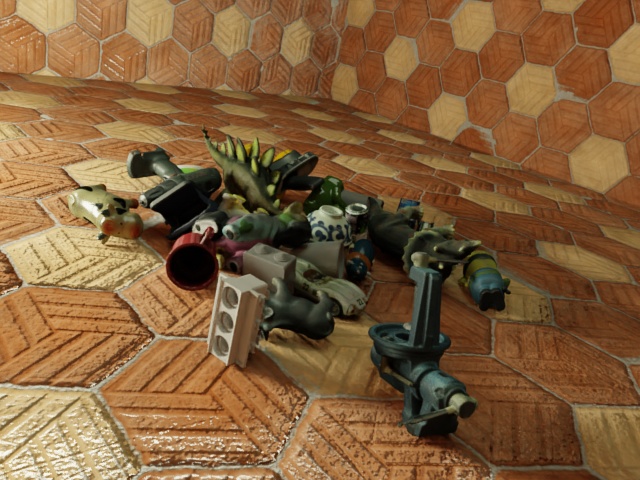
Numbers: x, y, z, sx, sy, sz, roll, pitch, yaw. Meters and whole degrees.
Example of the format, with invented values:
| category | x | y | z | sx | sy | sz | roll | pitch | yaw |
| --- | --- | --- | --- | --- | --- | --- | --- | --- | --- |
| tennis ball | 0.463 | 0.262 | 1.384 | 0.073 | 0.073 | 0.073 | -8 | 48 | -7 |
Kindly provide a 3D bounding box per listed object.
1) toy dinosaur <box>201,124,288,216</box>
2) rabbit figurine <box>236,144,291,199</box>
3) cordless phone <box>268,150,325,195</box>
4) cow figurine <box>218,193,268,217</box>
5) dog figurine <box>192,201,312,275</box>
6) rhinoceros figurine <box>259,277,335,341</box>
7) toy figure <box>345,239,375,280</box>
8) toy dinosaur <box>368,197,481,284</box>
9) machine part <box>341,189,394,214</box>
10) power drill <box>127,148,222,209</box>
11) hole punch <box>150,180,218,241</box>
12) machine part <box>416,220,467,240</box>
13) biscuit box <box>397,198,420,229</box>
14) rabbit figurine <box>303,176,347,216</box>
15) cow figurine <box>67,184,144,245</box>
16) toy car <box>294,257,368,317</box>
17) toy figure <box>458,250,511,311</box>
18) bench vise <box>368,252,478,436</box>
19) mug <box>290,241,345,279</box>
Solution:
| category | x | y | z | sx | sy | sz | roll | pitch | yaw |
| --- | --- | --- | --- | --- | --- | --- | --- | --- | --- |
| toy dinosaur | -0.190 | -0.157 | 1.341 | 0.105 | 0.198 | 0.472 | -5 | 29 | -44 |
| rabbit figurine | -0.138 | -0.190 | 1.503 | 0.173 | 0.162 | 0.122 | -21 | 32 | -18 |
| cordless phone | -0.036 | -0.175 | 1.410 | 0.146 | 0.088 | 0.184 | -36 | 30 | -32 |
| cow figurine | -0.156 | -0.027 | 1.197 | 0.167 | 0.098 | 0.068 | 32 | 10 | 10 |
| dog figurine | -0.126 | -0.017 | 1.101 | 0.192 | 0.108 | 0.219 | 14 | 26 | 40 |
| rhinoceros figurine | -0.069 | 0.123 | 0.895 | 0.190 | 0.073 | 0.112 | 13 | 32 | -3 |
| toy figure | 0.087 | 0.047 | 1.172 | 0.064 | 0.057 | 0.154 | 10 | 26 | 10 |
| toy dinosaur | 0.195 | -0.007 | 1.275 | 0.192 | 0.131 | 0.405 | -7 | 26 | -42 |
| machine part | 0.087 | -0.096 | 1.496 | 0.243 | 0.079 | 0.079 | 17 | 22 | 12 |
| power drill | -0.361 | -0.145 | 1.245 | 0.208 | 0.085 | 0.232 | 25 | 30 | 35 |
| hole punch | -0.280 | -0.055 | 1.148 | 0.092 | 0.142 | 0.115 | 56 | 6 | 15 |
| machine part | 0.317 | -0.004 | 1.414 | 0.139 | 0.039 | 0.084 | 18 | 51 | 1 |
| biscuit box | 0.240 | -0.061 | 1.506 | 0.059 | 0.062 | 0.203 | 15 | 21 | 9 |
| rabbit figurine | 0.051 | -0.073 | 1.375 | 0.170 | 0.121 | 0.159 | 31 | 20 | 8 |
| cow figurine | -0.443 | -0.056 | 1.111 | 0.195 | 0.085 | 0.127 | 25 | 19 | 23 |
| toy car | -0.002 | 0.087 | 1.024 | 0.202 | 0.056 | 0.073 | 24 | 24 | 28 |
| toy figure | 0.362 | 0.087 | 1.171 | 0.082 | 0.089 | 0.180 | 20 | 19 | -1 |
| bench vise | 0.142 | 0.140 | 0.754 | 0.129 | 0.240 | 0.224 | 4 | 7 | -11 |
| mug | -0.004 | 0.036 | 1.120 | 0.107 | 0.080 | 0.109 | 3 | 22 | 9 |
